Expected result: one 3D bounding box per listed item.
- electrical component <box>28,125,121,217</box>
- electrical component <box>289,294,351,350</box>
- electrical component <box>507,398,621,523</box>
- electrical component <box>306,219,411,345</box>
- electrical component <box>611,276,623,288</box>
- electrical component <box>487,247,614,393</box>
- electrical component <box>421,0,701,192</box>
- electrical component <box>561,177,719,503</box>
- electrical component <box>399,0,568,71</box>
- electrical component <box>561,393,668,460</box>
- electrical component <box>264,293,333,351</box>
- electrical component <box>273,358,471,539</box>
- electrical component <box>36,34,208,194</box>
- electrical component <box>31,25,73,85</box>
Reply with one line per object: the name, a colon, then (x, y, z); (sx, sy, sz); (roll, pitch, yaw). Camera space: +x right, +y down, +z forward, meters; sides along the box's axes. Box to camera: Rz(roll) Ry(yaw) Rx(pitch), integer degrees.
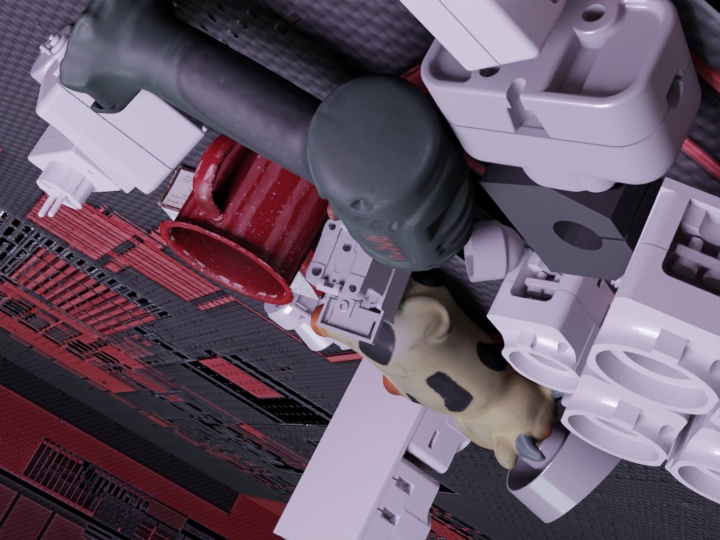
electrical component: (-0.213, -0.071, 0.797); (0.047, 0.075, 0.083); (40, 158, -32)
electrical component: (-0.007, 0.030, 0.827); (0.081, 0.042, 0.064); (35, 158, -21)
electrical component: (0.159, 0.143, 0.811); (0.064, 0.099, 0.099); (36, 161, -4)
electrical component: (0.000, 0.000, 0.669); (0.042, 0.081, 0.064); (16, 171, 28)
electrical component: (0.168, 0.019, 0.550); (0.081, 0.043, 0.043); (24, 161, 11)
electrical component: (0.121, 0.036, 0.642); (0.050, 0.055, 0.089); (10, 154, 42)
electrical component: (0.080, -0.070, 0.423); (0.095, 0.053, 0.059); (14, 156, 36)
electrical component: (0.153, 0.046, 0.464); (0.105, 0.060, 0.186); (24, 161, 13)
electrical component: (0.046, -0.116, 0.363); (0.083, 0.047, 0.076); (39, 158, -30)
electrical component: (0.177, 0.087, 0.709); (0.083, 0.047, 0.075); (28, 161, 2)
electrical component: (-0.045, 0.034, 0.882); (0.055, 0.045, 0.045); (40, 158, -29)
electrical component: (0.021, 0.153, 0.880); (0.060, 0.186, 0.105); (39, 158, -29)
electrical component: (-0.145, -0.097, 0.620); (0.096, 0.061, 0.061); (38, -165, -27)
electrical component: (-0.166, -0.116, 0.667); (0.078, 0.040, 0.040); (39, 158, -28)
